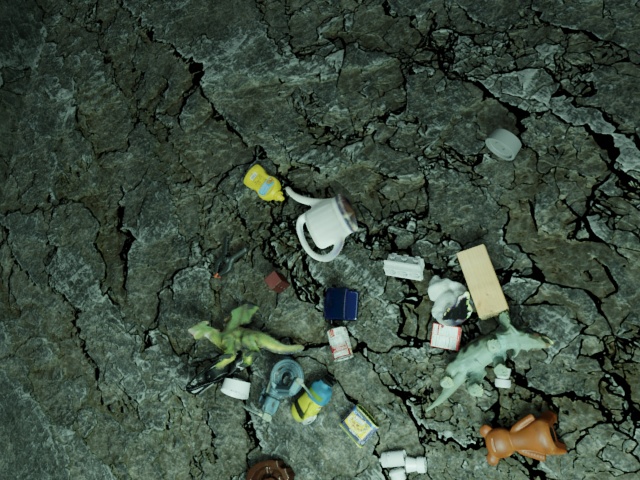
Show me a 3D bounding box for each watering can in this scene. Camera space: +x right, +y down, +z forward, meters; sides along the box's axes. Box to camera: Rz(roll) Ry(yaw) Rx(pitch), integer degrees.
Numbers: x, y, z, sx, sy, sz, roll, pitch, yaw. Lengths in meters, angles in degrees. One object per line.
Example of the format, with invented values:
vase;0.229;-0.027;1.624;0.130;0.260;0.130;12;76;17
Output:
watering can;0.006;-0.094;1.863;0.223;0.103;0.354;-28;64;12

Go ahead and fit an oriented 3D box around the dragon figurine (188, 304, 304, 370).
dragon figurine;-0.263;0.323;1.824;0.410;0.119;0.249;-8;48;1

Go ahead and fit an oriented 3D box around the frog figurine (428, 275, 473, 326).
frog figurine;0.400;0.190;1.624;0.137;0.122;0.161;-60;26;7
